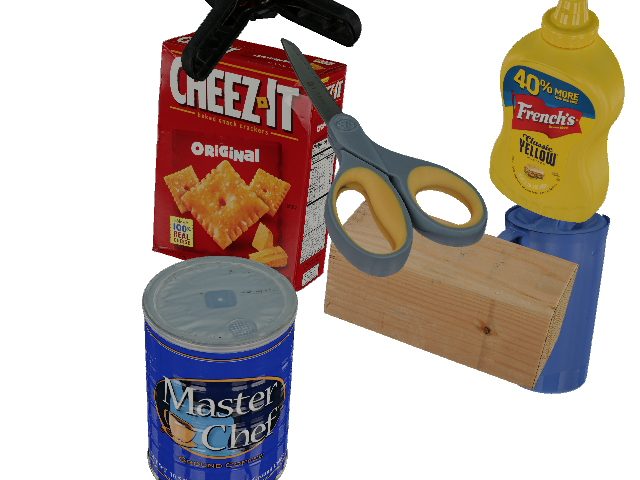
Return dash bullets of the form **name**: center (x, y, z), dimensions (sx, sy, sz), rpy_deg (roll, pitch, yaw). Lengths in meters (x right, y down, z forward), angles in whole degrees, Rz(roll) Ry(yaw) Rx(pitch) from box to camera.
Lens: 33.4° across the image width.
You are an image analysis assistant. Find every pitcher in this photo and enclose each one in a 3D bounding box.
- **pitcher**: center (0.298, 0.078, 1.414), dimensions (0.149, 0.243, 0.145), rpy_deg (4, 21, 12)

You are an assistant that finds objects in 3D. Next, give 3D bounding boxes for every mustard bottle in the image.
- **mustard bottle**: center (0.184, -0.107, 0.826), dimensions (0.096, 0.192, 0.058), rpy_deg (30, 53, 29)

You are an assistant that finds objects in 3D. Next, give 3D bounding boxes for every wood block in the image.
- **wood block**: center (0.116, 0.045, 0.978), dimensions (0.206, 0.091, 0.090), rpy_deg (20, 38, 18)

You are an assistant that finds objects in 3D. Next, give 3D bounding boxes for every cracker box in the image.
- **cracker box**: center (-0.072, -0.074, 1.008), dimensions (0.164, 0.214, 0.072), rpy_deg (16, 26, 22)

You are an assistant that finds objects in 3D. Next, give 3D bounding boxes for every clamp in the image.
- **clamp**: center (-0.034, -0.174, 0.752), dimensions (0.120, 0.171, 0.039), rpy_deg (-3, -44, 1)

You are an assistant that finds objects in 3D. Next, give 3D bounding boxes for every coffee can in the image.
- **coffee can**: center (-0.070, 0.096, 0.741), dimensions (0.103, 0.140, 0.103), rpy_deg (3, 32, -2)

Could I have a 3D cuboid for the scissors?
- **scissors**: center (0.034, -0.056, 0.606), dimensions (0.096, 0.016, 0.202), rpy_deg (0, 45, -9)
